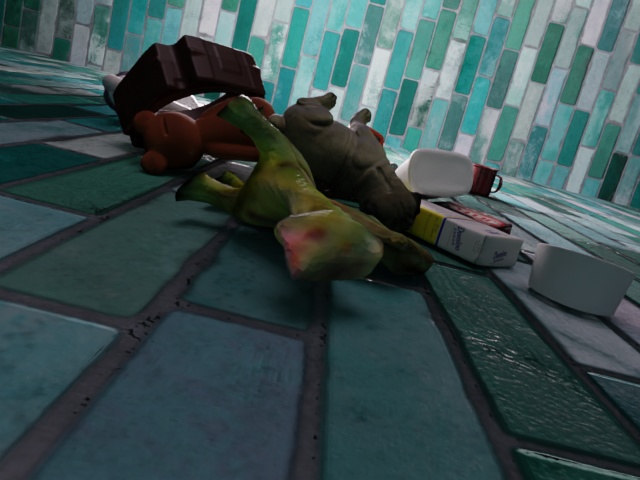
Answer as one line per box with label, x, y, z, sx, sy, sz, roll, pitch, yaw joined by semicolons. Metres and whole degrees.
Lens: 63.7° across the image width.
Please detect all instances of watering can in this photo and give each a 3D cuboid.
watering can;-0.299;-0.263;1.075;0.226;0.104;0.345;26;6;41

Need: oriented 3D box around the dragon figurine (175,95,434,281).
dragon figurine;0.002;-0.027;0.533;0.243;0.121;0.412;34;10;4
